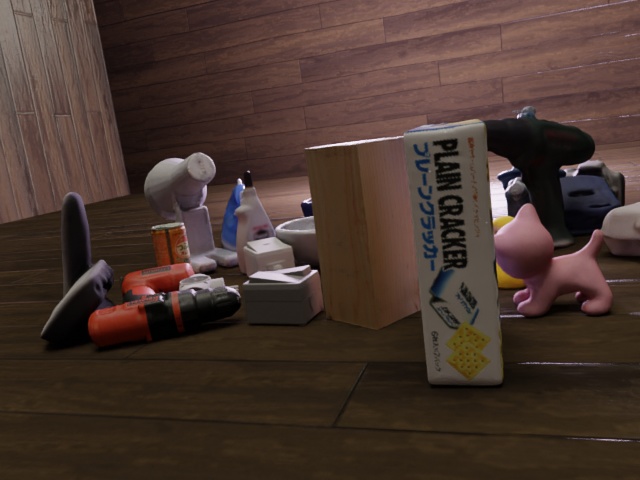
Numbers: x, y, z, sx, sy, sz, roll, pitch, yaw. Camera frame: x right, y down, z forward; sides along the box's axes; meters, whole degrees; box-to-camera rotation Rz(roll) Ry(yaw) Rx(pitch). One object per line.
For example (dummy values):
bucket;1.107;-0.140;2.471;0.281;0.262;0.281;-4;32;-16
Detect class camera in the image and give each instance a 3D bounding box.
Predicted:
camera;0.502;-0.098;1.104;0.142;0.101;0.137;0;13;34

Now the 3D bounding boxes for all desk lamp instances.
desk lamp;-0.242;-0.057;1.096;0.118;0.214;0.202;-15;13;-35

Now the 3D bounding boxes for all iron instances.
iron;-0.156;-0.053;1.209;0.119;0.141;0.258;-9;11;-9

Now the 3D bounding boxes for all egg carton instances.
egg carton;0.462;-0.013;0.767;0.107;0.069;0.150;-13;12;-26

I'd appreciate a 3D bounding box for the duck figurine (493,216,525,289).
duck figurine;0.245;0.010;0.752;0.077;0.086;0.105;-4;11;16

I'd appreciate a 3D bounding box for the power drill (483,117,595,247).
power drill;0.330;-0.089;0.887;0.230;0.208;0.075;-12;12;-24

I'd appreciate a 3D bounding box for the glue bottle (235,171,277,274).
glue bottle;-0.115;-0.032;0.988;0.037;0.173;0.078;2;14;41

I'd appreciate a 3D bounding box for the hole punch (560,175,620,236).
hole punch;0.446;-0.060;0.973;0.108;0.091;0.101;-6;11;6

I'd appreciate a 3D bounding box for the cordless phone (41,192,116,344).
cordless phone;-0.328;0.033;0.758;0.094;0.185;0.147;-11;11;-16

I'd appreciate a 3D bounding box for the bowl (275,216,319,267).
bowl;0.009;0.004;0.980;0.167;0.075;0.167;-7;11;2

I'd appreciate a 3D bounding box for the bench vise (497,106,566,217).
bench vise;0.383;-0.129;1.027;0.121;0.220;0.208;-5;11;12

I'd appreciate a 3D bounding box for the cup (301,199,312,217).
cup;0.020;-0.039;1.140;0.091;0.095;0.118;0;13;36

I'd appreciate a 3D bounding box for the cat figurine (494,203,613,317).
cat figurine;0.243;0.019;0.620;0.127;0.118;0.067;-5;11;13
